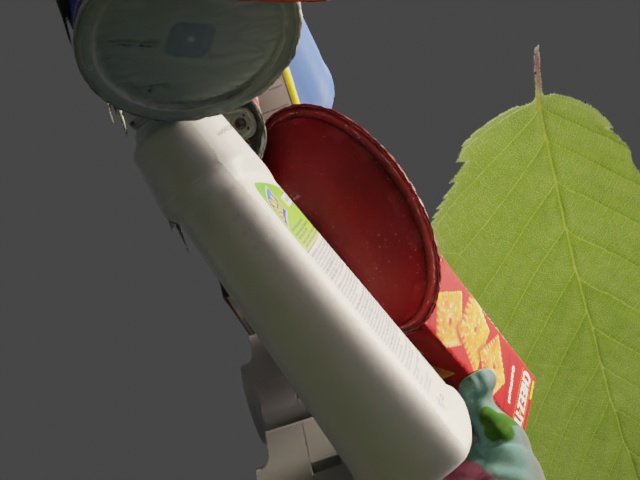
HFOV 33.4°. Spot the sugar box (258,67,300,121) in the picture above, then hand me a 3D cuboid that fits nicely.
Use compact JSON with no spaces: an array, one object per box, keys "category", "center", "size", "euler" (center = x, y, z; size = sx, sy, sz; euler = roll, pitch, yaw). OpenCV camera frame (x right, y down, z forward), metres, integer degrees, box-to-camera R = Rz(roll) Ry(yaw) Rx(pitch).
[{"category":"sugar box","center":[-0.061,-0.097,0.760],"size":[0.176,0.093,0.048],"euler":[72,1,-55]}]

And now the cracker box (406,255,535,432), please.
[{"category":"cracker box","center":[0.067,0.098,0.909],"size":[0.213,0.164,0.072],"euler":[49,48,-43]}]

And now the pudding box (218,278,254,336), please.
[{"category":"pudding box","center":[-0.053,0.012,0.776],"size":[0.113,0.039,0.090],"euler":[67,6,-71]}]

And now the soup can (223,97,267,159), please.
[{"category":"soup can","center":[-0.068,-0.074,0.638],"size":[0.102,0.068,0.068],"euler":[-106,178,-69]}]

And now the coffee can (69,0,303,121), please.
[{"category":"coffee can","center":[-0.074,-0.142,0.513],"size":[0.103,0.103,0.140],"euler":[71,2,-55]}]

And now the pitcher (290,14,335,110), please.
[{"category":"pitcher","center":[-0.080,-0.195,1.021],"size":[0.242,0.149,0.145],"euler":[62,25,-65]}]

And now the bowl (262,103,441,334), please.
[{"category":"bowl","center":[-0.004,0.001,0.652],"size":[0.162,0.055,0.162],"euler":[34,-39,33]}]

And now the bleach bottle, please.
[{"category":"bleach bottle","center":[-0.018,0.018,0.564],"size":[0.251,0.068,0.102],"euler":[53,7,-5]}]

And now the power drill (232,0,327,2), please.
[{"category":"power drill","center":[-0.053,-0.180,0.434],"size":[0.188,0.057,0.184],"euler":[50,32,13]}]
